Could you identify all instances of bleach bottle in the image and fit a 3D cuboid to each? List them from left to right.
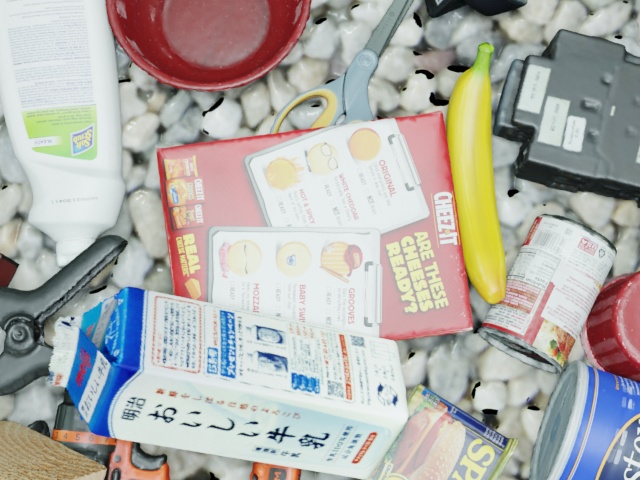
[{"bbox_3d":[-0.208,-0.102,0.837,0.102,0.068,0.251,-6,82,1],"label":"bleach bottle"}]

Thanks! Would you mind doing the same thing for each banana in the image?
[{"bbox_3d":[0.118,-0.046,0.815,0.037,0.069,0.198,-3,80,2],"label":"banana"}]

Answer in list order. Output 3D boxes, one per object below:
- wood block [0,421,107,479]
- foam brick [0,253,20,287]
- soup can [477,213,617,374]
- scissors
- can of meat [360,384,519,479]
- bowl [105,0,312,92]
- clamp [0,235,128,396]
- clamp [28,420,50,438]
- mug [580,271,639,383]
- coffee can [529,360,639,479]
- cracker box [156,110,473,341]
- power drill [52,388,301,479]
[{"bbox_3d":[-0.231,0.239,0.724,0.090,0.090,0.206,20,97,21],"label":"wood block"},{"bbox_3d":[-0.282,0.020,0.820,0.078,0.051,0.053,26,81,6],"label":"foam brick"},{"bbox_3d":[0.171,0.040,0.799,0.068,0.068,0.102,27,80,6],"label":"soup can"},{"bbox_3d":[0.045,-0.124,0.859,0.201,0.016,0.096,-43,83,-6],"label":"scissors"},{"bbox_3d":[0.083,0.168,0.784,0.084,0.057,0.102,31,81,9],"label":"can of meat"},{"bbox_3d":[-0.086,-0.187,0.853,0.162,0.055,0.162,0,79,1],"label":"bowl"},{"bbox_3d":[-0.208,0.058,0.772,0.171,0.039,0.120,-2,75,-2],"label":"clamp"},{"bbox_3d":[-0.309,0.202,0.764,0.164,0.036,0.210,25,93,-28],"label":"clamp"},{"bbox_3d":[0.254,0.054,0.788,0.093,0.081,0.117,36,82,7],"label":"mug"},{"bbox_3d":[0.232,0.156,0.758,0.140,0.103,0.103,19,80,4],"label":"coffee can"},{"bbox_3d":[-0.005,0.001,0.801,0.213,0.072,0.164,-8,88,-1],"label":"cracker box"},{"bbox_3d":[-0.107,0.166,0.788,0.187,0.057,0.184,4,81,5],"label":"power drill"}]
